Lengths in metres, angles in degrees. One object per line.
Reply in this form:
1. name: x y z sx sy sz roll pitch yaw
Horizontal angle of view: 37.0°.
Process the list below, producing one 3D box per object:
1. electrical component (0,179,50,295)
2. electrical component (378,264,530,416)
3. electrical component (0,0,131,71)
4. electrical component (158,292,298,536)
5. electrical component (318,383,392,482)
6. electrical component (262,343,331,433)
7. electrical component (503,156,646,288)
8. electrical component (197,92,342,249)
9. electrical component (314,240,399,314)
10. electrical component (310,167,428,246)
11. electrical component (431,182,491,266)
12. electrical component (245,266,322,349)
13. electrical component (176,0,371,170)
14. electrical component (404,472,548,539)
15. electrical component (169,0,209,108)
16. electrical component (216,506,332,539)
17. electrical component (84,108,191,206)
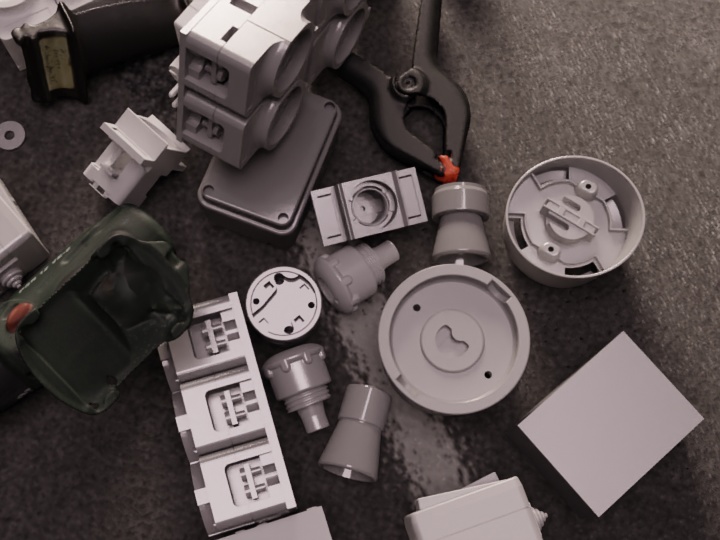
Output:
1. electrical component: -0.272 -0.028 0.792 0.061 0.061 0.096 -40 81 -12
2. electrical component: 0.065 0.055 0.785 0.108 0.060 0.108 1 75 -2
3. electrical component: -0.226 -0.237 0.849 0.150 0.061 0.089 -28 78 -9
4. electrical component: -0.094 0.103 0.750 0.062 0.089 0.150 -16 76 -6
5. electrical component: -0.001 0.115 0.777 0.044 0.044 0.065 16 70 2
6. electrical component: -0.041 0.087 0.782 0.048 0.048 0.062 -20 84 -7
7. electrical component: 0.158 -0.035 0.811 0.099 0.064 0.099 1 75 -2
8. electrical component: -0.067 -0.082 0.817 0.078 0.057 0.113 21 75 3
9. electrical component: 0.000 0.000 0.806 0.062 0.048 0.048 -31 79 -18
10. electrical component: 0.004 -0.046 0.806 0.081 0.064 0.042 -14 91 -11
11. electrical component: 0.077 -0.034 0.817 0.045 0.045 0.055 1 75 -2
12. electrical component: -0.056 0.030 0.793 0.055 0.047 0.055 1 75 -2
13. electrical component: -0.051 -0.170 0.759 0.060 0.105 0.186 28 56 8
14. electrical component: 0.083 0.178 0.752 0.096 0.061 0.061 -18 77 -7
15. electrical component: -0.120 -0.156 0.821 0.047 0.083 0.075 36 77 7
16. electrical component: -0.085 0.227 0.732 0.150 0.061 0.089 -17 77 -7
17. electrical component: -0.169 -0.082 0.808 0.042 0.081 0.063 43 100 9
